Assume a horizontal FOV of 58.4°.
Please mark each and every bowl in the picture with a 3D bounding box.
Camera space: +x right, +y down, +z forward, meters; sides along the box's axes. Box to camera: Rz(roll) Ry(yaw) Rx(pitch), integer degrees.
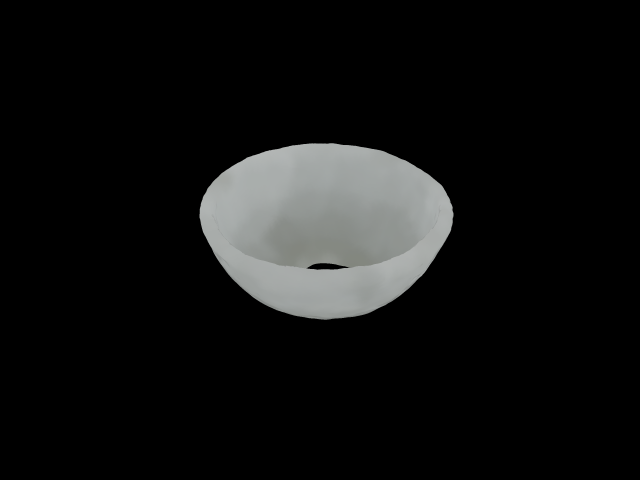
[{"bbox_3d":[0.004,0.001,0.400,0.167,0.075,0.167,0,37,0],"label":"bowl"}]
